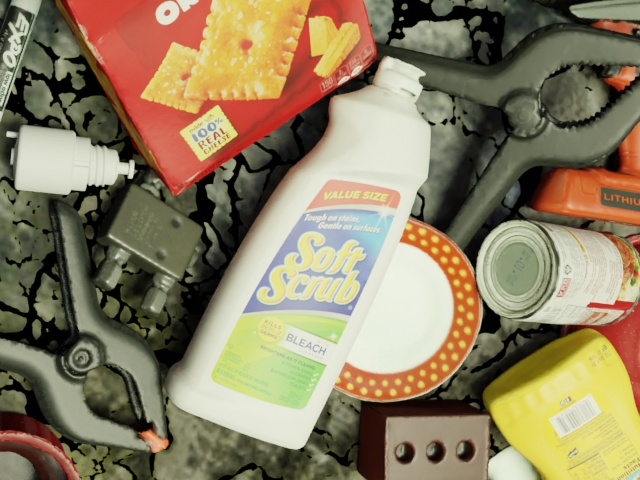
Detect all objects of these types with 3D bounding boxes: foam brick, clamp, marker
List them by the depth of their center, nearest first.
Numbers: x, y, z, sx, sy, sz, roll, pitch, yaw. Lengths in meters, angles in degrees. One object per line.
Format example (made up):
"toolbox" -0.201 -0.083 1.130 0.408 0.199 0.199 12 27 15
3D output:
"marker" -0.190 -0.124 0.659 0.020 0.020 0.121 20 89 -17
"clamp" -0.165 0.075 0.670 0.120 0.039 0.171 -33 100 -15
"clamp" 0.133 -0.074 0.704 0.210 0.036 0.164 -12 104 18
"foam brick" 0.071 0.140 0.737 0.078 0.051 0.053 0 94 -16

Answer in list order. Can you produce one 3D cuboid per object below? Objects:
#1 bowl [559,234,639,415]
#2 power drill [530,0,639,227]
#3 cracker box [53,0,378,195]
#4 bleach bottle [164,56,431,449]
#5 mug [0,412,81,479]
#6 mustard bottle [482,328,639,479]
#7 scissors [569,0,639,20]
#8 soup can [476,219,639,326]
"bowl" 0.260 0.076 0.785 0.162 0.055 0.162 -1 95 -16
"power drill" 0.202 -0.107 0.752 0.184 0.057 0.188 9 92 -17
"cracker box" -0.065 -0.151 0.609 0.164 0.072 0.213 -34 141 -11
"bleach bottle" -0.004 0.001 0.679 0.102 0.068 0.251 23 95 -13
"mug" -0.202 0.159 0.645 0.117 0.082 0.093 -36 103 -11
"mustard bottle" 0.201 0.164 0.750 0.096 0.058 0.191 -32 100 1
"scissors" 0.264 -0.142 0.735 0.201 0.016 0.096 -21 100 -19
"soup can" 0.164 0.023 0.727 0.102 0.069 0.068 6 93 -41
